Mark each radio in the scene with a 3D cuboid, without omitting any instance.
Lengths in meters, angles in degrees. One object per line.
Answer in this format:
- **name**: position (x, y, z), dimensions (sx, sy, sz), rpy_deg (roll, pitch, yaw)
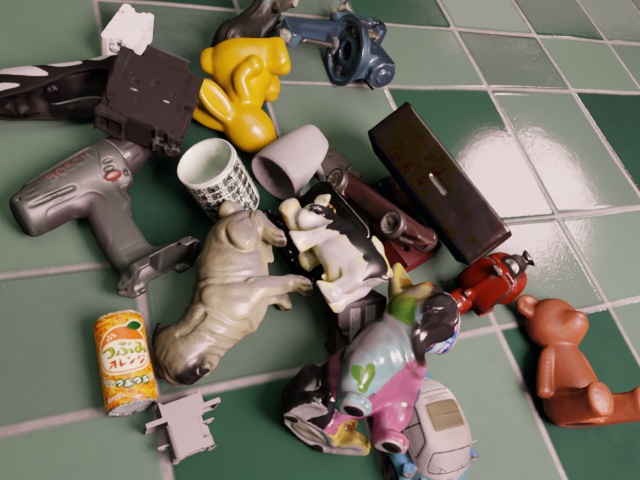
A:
- **radio**: position (0.165, -0.074, 0.765), dimensions (0.073, 0.131, 0.229), rpy_deg (-36, 83, 6)

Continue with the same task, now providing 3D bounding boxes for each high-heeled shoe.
- **high-heeled shoe**: position (-0.317, -0.190, 0.729), dimensions (0.249, 0.086, 0.145), rpy_deg (11, 39, 3)

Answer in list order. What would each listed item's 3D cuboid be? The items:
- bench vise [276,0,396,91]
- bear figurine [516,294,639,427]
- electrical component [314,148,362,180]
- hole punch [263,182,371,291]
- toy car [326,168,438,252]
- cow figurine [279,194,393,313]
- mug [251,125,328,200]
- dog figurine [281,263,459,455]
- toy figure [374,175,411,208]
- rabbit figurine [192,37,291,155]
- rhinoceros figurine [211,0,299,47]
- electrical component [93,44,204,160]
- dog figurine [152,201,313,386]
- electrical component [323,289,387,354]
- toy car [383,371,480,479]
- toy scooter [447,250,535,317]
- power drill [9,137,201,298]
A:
- **bench vise**: position (0.025, -0.362, 0.959), dimensions (0.240, 0.129, 0.224), rpy_deg (-3, 62, -31)
- **bear figurine**: position (0.364, 0.159, 0.762), dimensions (0.120, 0.132, 0.196), rpy_deg (14, 61, -21)
- **electrical component**: position (0.019, -0.118, 0.863), dimensions (0.094, 0.021, 0.063), rpy_deg (40, 54, 7)
- **hole punch**: position (-0.002, -0.002, 0.756), dimensions (0.116, 0.092, 0.142), rpy_deg (-37, 79, -6)
- **toy car**: position (0.083, -0.040, 0.760), dimensions (0.089, 0.053, 0.202), rpy_deg (23, 16, -43)
- **cow figurine**: position (0.015, -0.001, 0.662), dimensions (0.098, 0.068, 0.167), rpy_deg (-29, 59, -3)
- **mug**: position (-0.029, -0.114, 0.800), dimensions (0.109, 0.081, 0.107), rpy_deg (45, 63, -11)
- **dog figurine**: position (0.066, 0.132, 0.634), dimensions (0.108, 0.192, 0.219), rpy_deg (48, 47, -19)
- **toy figure**: position (0.148, -0.082, 0.872), dimensions (0.154, 0.057, 0.064), rpy_deg (-2, 22, -20)
- **rabbit figurine**: position (-0.117, -0.214, 0.817), dimensions (0.162, 0.122, 0.173), rpy_deg (-5, 81, -32)
- **rhinoceros figurine**: position (-0.111, -0.377, 0.921), dimensions (0.073, 0.112, 0.190), rpy_deg (35, 62, 5)
- **electrical component**: position (-0.220, -0.188, 0.705), dimensions (0.115, 0.058, 0.134), rpy_deg (18, 64, -19)
- **dog figurine**: position (-0.131, 0.057, 0.635), dimensions (0.190, 0.121, 0.172), rpy_deg (-28, 72, -31)
- **electrical component**: position (0.045, 0.086, 0.693), dimensions (0.075, 0.048, 0.119), rpy_deg (-4, 105, -25)
- **toy car**: position (0.131, 0.226, 0.644), dimensions (0.109, 0.103, 0.162), rpy_deg (-1, 62, -23)
- **toy scooter**: position (0.249, 0.057, 0.774), dimensions (0.184, 0.135, 0.075), rpy_deg (-22, 68, -32)
- **power drill**: position (-0.242, -0.044, 0.681), dimensions (0.232, 0.086, 0.207), rpy_deg (-34, 81, -35)
